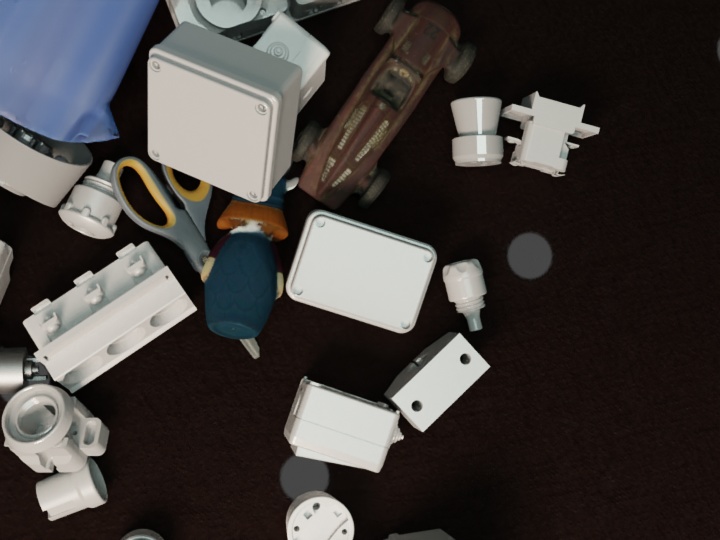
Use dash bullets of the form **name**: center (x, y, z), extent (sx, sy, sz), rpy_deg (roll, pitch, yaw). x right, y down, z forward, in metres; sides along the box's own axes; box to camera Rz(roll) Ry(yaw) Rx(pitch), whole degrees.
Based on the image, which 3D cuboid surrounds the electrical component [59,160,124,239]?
- **electrical component**: center (-0.216, -0.060, 0.888), extent (0.048, 0.048, 0.062), rpy_deg (24, 76, -7)

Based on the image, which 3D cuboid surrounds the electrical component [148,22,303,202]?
- **electrical component**: center (-0.108, -0.123, 0.844), extent (0.109, 0.108, 0.056), rpy_deg (23, 48, 10)

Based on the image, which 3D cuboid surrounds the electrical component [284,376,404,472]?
- **electrical component**: center (-0.011, 0.134, 0.903), extent (0.096, 0.062, 0.061), rpy_deg (20, 86, -8)

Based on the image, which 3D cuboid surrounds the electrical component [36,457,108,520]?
- **electrical component**: center (-0.236, 0.180, 0.879), extent (0.046, 0.040, 0.040), rpy_deg (-22, 92, -3)

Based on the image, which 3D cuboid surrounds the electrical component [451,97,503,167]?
- **electrical component**: center (0.102, -0.120, 0.937), extent (0.045, 0.045, 0.055), rpy_deg (-2, 89, -9)

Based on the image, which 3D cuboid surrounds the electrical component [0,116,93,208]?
- **electrical component**: center (-0.268, -0.096, 0.856), extent (0.099, 0.099, 0.064), rpy_deg (33, 90, -6)

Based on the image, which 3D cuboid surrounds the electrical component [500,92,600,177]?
- **electrical component**: center (0.163, -0.118, 0.949), extent (0.081, 0.042, 0.063), rpy_deg (14, 90, -7)

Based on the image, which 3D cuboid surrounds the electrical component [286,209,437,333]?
- **electrical component**: center (0.000, 0.000, 0.906), extent (0.113, 0.057, 0.078), rpy_deg (18, 95, -8)

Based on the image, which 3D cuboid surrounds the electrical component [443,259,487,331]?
- **electrical component**: center (0.094, 0.023, 0.937), extent (0.035, 0.035, 0.061), rpy_deg (-14, 93, -9)

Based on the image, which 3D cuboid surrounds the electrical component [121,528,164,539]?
- **electrical component**: center (-0.178, 0.236, 0.874), extent (0.043, 0.062, 0.043), rpy_deg (0, 88, -9)

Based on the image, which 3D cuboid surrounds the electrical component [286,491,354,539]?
- **electrical component**: center (-0.036, 0.214, 0.904), extent (0.055, 0.047, 0.055), rpy_deg (0, 88, -9)

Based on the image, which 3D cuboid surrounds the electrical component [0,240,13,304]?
- **electrical component**: center (-0.355, -0.010, 0.836), extent (0.150, 0.089, 0.061), rpy_deg (18, 66, -8)

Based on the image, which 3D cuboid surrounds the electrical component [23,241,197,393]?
- **electrical component**: center (-0.204, 0.036, 0.875), extent (0.121, 0.078, 0.063), rpy_deg (-34, 71, -8)

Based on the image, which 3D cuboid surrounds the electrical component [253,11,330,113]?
- **electrical component**: center (-0.063, -0.164, 0.887), extent (0.061, 0.096, 0.061), rpy_deg (38, 83, -6)

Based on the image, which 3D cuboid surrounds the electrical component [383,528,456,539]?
- **electrical component**: center (0.061, 0.278, 0.886), extent (0.056, 0.109, 0.108), rpy_deg (-6, 89, -12)

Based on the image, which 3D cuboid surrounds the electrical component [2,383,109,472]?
- **electrical component**: center (-0.249, 0.126, 0.856), extent (0.078, 0.057, 0.058), rpy_deg (-2, 59, 11)

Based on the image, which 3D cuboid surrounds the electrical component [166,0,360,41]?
- **electrical component**: center (-0.076, -0.264, 0.907), extent (0.186, 0.060, 0.105), rpy_deg (-21, 91, -9)
